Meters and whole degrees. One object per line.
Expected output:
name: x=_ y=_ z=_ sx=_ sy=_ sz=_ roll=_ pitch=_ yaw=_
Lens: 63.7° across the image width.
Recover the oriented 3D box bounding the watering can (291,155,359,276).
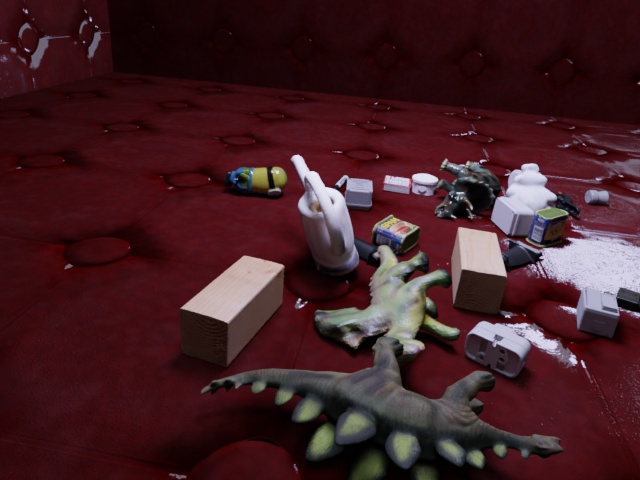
watering can: x=0.004 y=-0.058 z=1.158 sx=0.354 sy=0.104 sz=0.220 roll=-117 pitch=-170 yaw=-61

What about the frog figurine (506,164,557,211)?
frog figurine: x=0.608 y=-0.133 z=1.475 sx=0.124 sy=0.138 sz=0.156 roll=-30 pitch=132 yaw=-50

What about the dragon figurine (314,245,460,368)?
dragon figurine: x=0.104 y=0.114 z=0.962 sx=0.415 sy=0.243 sz=0.120 roll=-135 pitch=-144 yaw=-65
